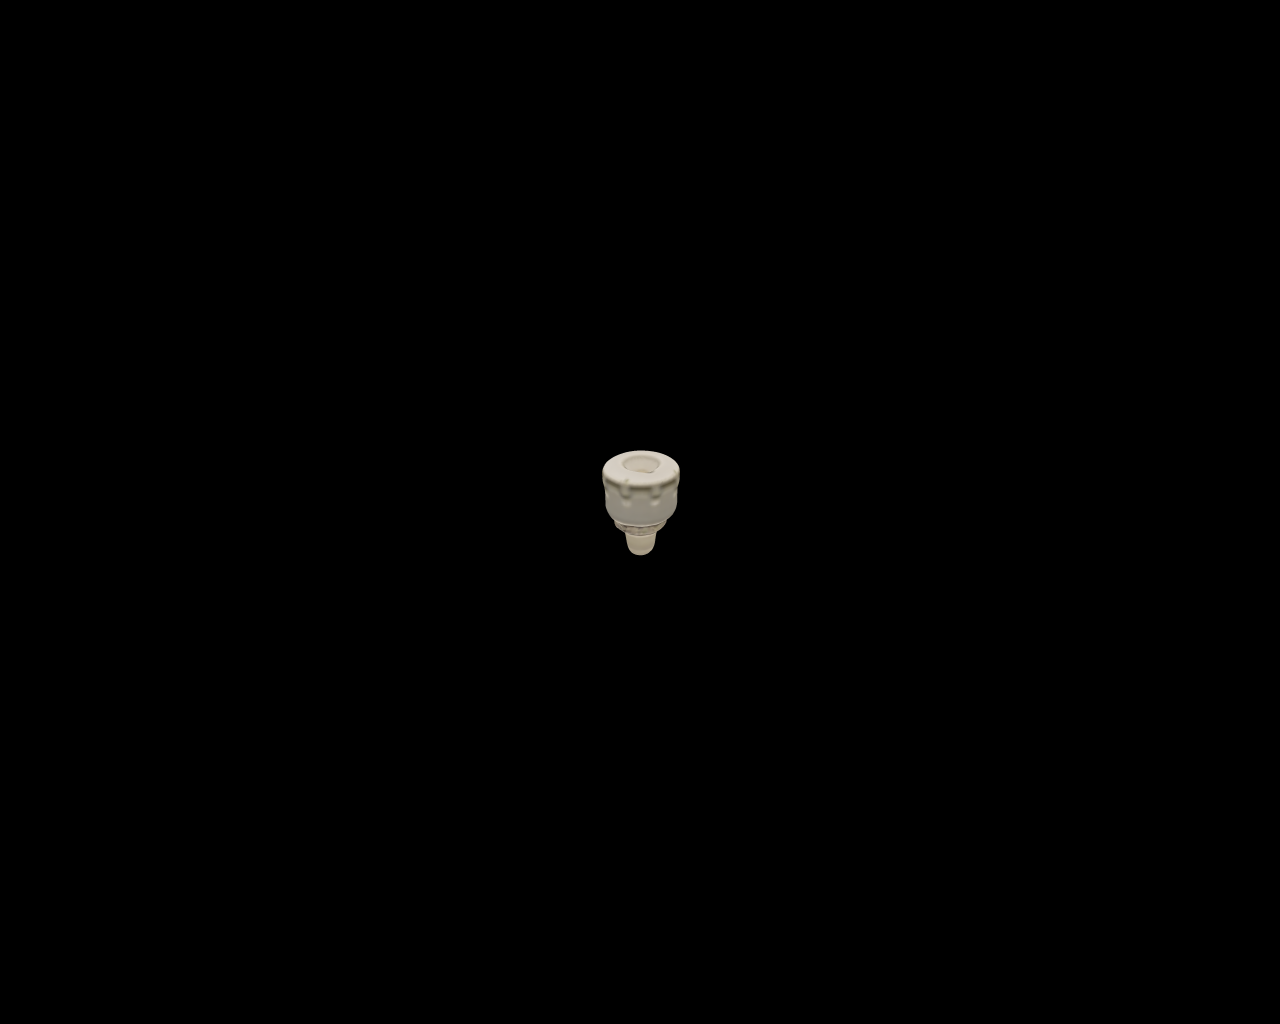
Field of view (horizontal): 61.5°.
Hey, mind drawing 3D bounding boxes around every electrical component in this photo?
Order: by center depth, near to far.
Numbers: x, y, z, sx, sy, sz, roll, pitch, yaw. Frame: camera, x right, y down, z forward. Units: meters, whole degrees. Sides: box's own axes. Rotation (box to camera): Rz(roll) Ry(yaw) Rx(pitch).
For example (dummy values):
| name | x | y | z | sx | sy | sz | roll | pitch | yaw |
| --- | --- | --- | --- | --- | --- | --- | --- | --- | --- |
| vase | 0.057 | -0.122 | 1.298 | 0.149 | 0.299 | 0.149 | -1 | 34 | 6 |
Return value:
| name | x | y | z | sx | sy | sz | roll | pitch | yaw |
| --- | --- | --- | --- | --- | --- | --- | --- | --- | --- |
| electrical component | 0.001 | -0.003 | 0.650 | 0.048 | 0.062 | 0.048 | 0 | 27 | 0 |
